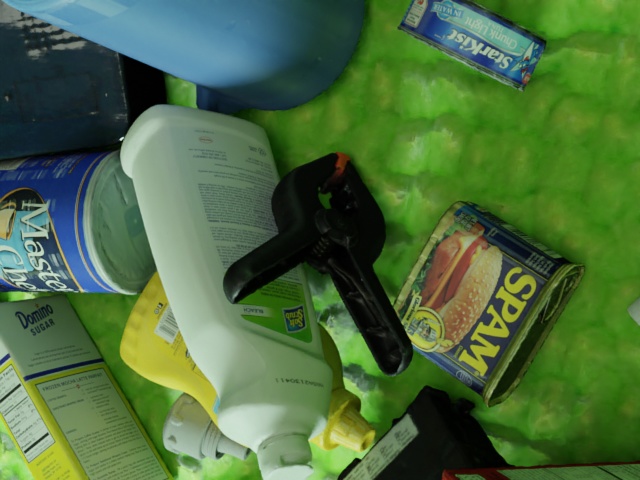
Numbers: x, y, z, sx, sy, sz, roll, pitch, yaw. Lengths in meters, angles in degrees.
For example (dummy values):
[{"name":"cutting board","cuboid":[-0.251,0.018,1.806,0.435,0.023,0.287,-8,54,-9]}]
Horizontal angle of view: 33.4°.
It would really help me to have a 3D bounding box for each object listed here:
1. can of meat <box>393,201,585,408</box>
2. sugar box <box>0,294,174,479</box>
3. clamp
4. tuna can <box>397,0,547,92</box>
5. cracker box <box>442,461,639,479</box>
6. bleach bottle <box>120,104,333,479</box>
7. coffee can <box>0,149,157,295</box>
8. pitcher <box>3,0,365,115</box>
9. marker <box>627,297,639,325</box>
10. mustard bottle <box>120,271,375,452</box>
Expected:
[{"name":"can of meat","cuboid":[0.100,0.037,0.662,0.084,0.057,0.102,34,106,24]},{"name":"sugar box","cuboid":[-0.187,0.126,0.787,0.048,0.093,0.176,-41,75,21]},{"name":"clamp","cuboid":[-0.004,0.001,0.655,0.039,0.120,0.171,-48,30,30]},{"name":"tuna can","cuboid":[0.092,-0.123,0.641,0.086,0.086,0.034,32,104,21]},{"name":"cracker box","cuboid":[0.168,0.204,0.570,0.213,0.072,0.164,1,94,-14]},{"name":"bleach bottle","cuboid":[-0.055,0.032,0.662,0.068,0.102,0.251,-51,43,40]},{"name":"coffee can","cuboid":[-0.190,-0.012,0.775,0.140,0.102,0.103,-1,92,26]},{"name":"pitcher","cuboid":[-0.077,-0.170,0.634,0.145,0.242,0.149,-9,82,28]},{"name":"marker","cuboid":[0.229,0.006,0.617,0.121,0.020,0.020,-47,73,21]},{"name":"mustard bottle","cuboid":[-0.043,0.086,0.718,0.192,0.058,0.096,29,86,30]}]
